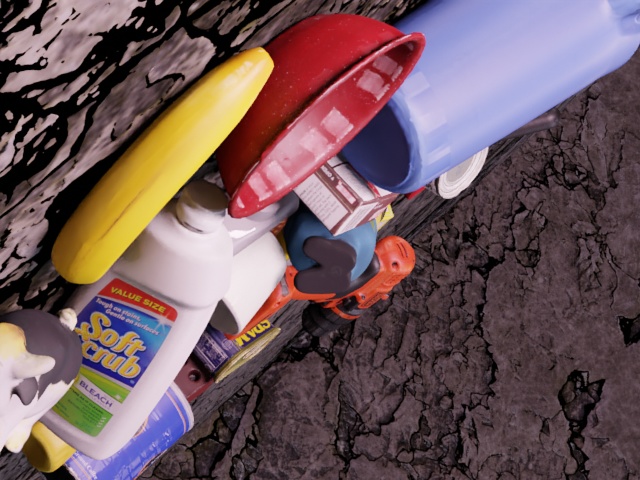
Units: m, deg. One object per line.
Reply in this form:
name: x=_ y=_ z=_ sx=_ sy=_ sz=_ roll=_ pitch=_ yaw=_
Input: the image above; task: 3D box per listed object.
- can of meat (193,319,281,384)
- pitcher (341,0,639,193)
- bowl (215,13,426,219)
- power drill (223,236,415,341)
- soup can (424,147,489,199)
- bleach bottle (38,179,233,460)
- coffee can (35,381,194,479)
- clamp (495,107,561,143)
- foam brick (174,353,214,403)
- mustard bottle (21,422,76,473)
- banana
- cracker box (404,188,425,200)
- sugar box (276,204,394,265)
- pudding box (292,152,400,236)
can of meat: x=-0.104 y=0.096 z=1.165 sx=0.058 sy=0.084 sz=0.101 roll=-46 pitch=172 yaw=31
pitcher: x=0.116 y=-0.137 z=0.820 sx=0.242 sy=0.145 sz=0.149 roll=-34 pitch=158 yaw=-26
bowl: x=-0.012 y=-0.086 z=0.653 sx=0.162 sy=0.055 sz=0.162 roll=-41 pitch=173 yaw=-6
power drill: x=-0.015 y=0.058 z=1.115 sx=0.187 sy=0.057 sz=0.185 roll=-7 pitch=153 yaw=-41
soup can: x=0.085 y=-0.088 z=0.918 sx=0.068 sy=0.102 sz=0.068 roll=-35 pitch=145 yaw=-29
bleach bottle: x=-0.131 y=0.048 z=0.738 sx=0.068 sy=0.102 sz=0.251 roll=-44 pitch=171 yaw=-51
coffee can: x=-0.214 y=0.200 z=1.097 sx=0.140 sy=0.103 sz=0.103 roll=-41 pitch=174 yaw=-32
clamp: x=0.186 y=-0.129 z=1.338 sx=0.209 sy=0.036 sz=0.165 roll=-32 pitch=-153 yaw=-26
foam brick: x=-0.159 y=0.140 z=1.169 sx=0.052 sy=0.078 sz=0.051 roll=-36 pitch=173 yaw=-38
mustard bottle: x=-0.199 y=0.140 z=1.018 sx=0.191 sy=0.058 sz=0.096 roll=-38 pitch=-179 yaw=-30
banana: x=-0.100 y=-0.032 z=0.599 sx=0.198 sy=0.037 sz=0.069 roll=-44 pitch=-170 yaw=29
cracker box: x=0.176 y=-0.158 z=1.205 sx=0.213 sy=0.072 sz=0.164 roll=-37 pitch=171 yaw=-26
sugar box: x=-0.008 y=0.001 z=1.127 sx=0.093 sy=0.048 sz=0.177 roll=-3 pitch=157 yaw=-33
pudding box: x=0.010 y=-0.054 z=0.839 sx=0.039 sy=0.090 sz=0.113 roll=-46 pitch=172 yaw=18
